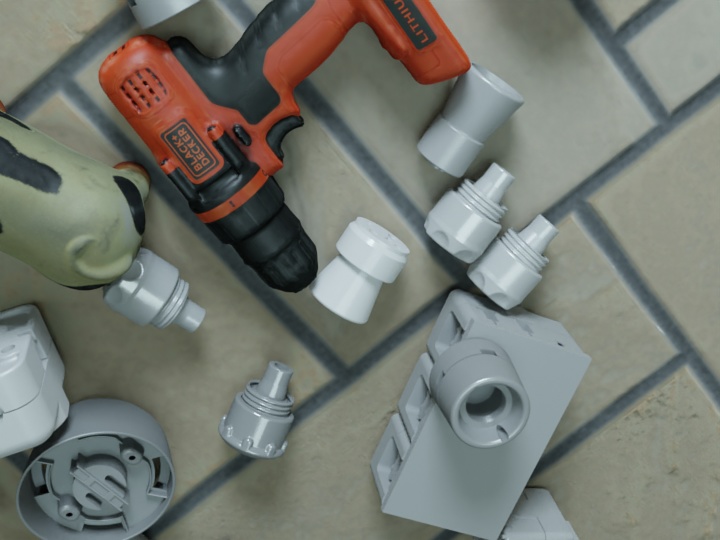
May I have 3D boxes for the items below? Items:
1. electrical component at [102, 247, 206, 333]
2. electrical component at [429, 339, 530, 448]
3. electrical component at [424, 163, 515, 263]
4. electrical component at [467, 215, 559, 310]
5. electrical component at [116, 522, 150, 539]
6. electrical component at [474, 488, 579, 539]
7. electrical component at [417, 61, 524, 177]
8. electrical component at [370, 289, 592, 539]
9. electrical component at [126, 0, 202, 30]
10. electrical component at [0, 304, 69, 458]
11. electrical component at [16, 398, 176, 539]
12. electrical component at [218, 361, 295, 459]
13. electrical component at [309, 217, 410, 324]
[{"bbox_3d":[-0.127,0.017,0.676,0.062,0.043,0.043,35,103,-22],"label":"electrical component"},{"bbox_3d":[0.075,0.077,0.666,0.055,0.047,0.055,-4,113,-9],"label":"electrical component"},{"bbox_3d":[0.074,-0.039,0.689,0.043,0.043,0.062,33,103,-21],"label":"electrical component"},{"bbox_3d":[0.104,-0.008,0.707,0.043,0.043,0.062,37,101,-22],"label":"electrical component"},{"bbox_3d":[-0.159,0.202,0.754,0.035,0.035,0.061,-37,116,6],"label":"electrical component"},{"bbox_3d":[0.119,0.216,0.794,0.061,0.061,0.096,2,112,-11],"label":"electrical component"},{"bbox_3d":[0.065,-0.091,0.667,0.044,0.044,0.065,28,110,-20],"label":"electrical component"},{"bbox_3d":[0.078,0.098,0.737,0.089,0.061,0.150,18,108,-17],"label":"electrical component"},{"bbox_3d":[-0.109,-0.167,0.596,0.055,0.055,0.047,-28,111,2],"label":"electrical component"},{"bbox_3d":[-0.214,0.070,0.654,0.054,0.095,0.059,-18,115,-2],"label":"electrical component"},{"bbox_3d":[-0.171,0.135,0.707,0.099,0.064,0.099,-4,113,-9],"label":"electrical component"},{"bbox_3d":[-0.064,0.092,0.720,0.048,0.048,0.062,20,101,-17],"label":"electrical component"},{"bbox_3d":[0.000,0.000,0.691,0.045,0.045,0.055,29,104,-20],"label":"electrical component"}]
